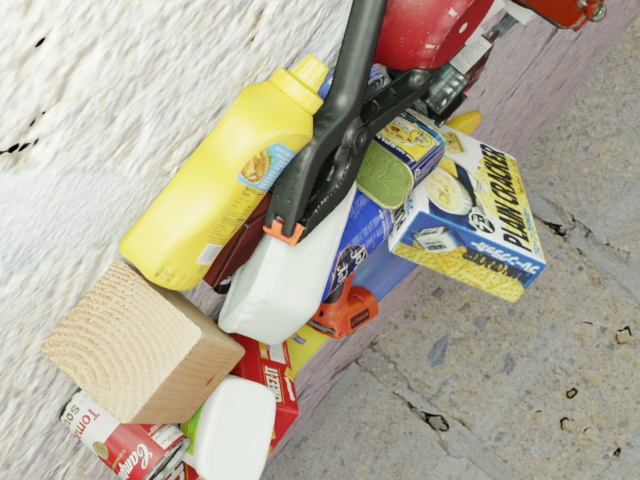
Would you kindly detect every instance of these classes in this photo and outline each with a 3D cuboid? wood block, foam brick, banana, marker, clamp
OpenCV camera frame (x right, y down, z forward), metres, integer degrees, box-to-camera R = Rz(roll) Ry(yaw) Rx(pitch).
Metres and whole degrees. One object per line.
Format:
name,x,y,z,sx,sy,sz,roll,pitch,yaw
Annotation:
wood block,-0.136,0.091,0.876,0.091,0.090,0.206,-50,170,-4
foam brick,-0.077,-0.012,0.863,0.052,0.051,0.078,-39,166,-49
banana,0.163,-0.101,1.522,0.037,0.069,0.198,-115,-135,-73
marker,-0.090,0.023,1.024,0.020,0.020,0.121,-45,169,-25
clamp,0.024,-0.088,0.855,0.210,0.036,0.164,-63,153,-2

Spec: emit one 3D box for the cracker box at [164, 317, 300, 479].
cracker box,-0.109,0.190,1.193,0.214,0.072,0.164,-56,-150,33

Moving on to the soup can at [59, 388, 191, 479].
soup can,-0.176,0.172,0.964,0.068,0.102,0.068,-48,170,-12

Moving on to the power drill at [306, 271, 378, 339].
power drill,0.045,0.012,1.280,0.184,0.057,0.188,-25,129,-47

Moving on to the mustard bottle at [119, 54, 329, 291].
mustard bottle,-0.060,-0.053,0.763,0.192,0.058,0.096,-51,166,7

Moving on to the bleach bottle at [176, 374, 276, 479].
bleach bottle,-0.127,0.182,1.083,0.251,0.068,0.102,-7,-113,64

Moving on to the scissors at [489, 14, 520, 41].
scissors,0.239,-0.281,1.334,0.201,0.016,0.096,-43,166,-36

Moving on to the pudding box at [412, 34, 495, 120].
pudding box,0.152,-0.187,1.239,0.090,0.039,0.113,-47,170,-11

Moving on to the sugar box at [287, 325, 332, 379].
sugar box,-0.075,0.155,1.365,0.176,0.093,0.048,-46,169,-19

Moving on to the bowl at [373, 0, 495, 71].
bowl,0.108,-0.204,0.939,0.162,0.055,0.162,-47,169,-12

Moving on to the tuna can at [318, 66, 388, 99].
tuna can,0.019,-0.119,0.927,0.086,0.034,0.086,-47,170,-11

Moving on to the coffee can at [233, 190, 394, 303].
coffee can,-0.007,0.001,1.064,0.140,0.103,0.103,-43,168,-33

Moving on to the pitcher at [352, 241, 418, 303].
pitcher,0.119,-0.028,1.414,0.243,0.149,0.145,-46,-176,0

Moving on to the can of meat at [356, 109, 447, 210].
can of meat,0.062,-0.090,1.036,0.083,0.102,0.058,-42,166,-46
